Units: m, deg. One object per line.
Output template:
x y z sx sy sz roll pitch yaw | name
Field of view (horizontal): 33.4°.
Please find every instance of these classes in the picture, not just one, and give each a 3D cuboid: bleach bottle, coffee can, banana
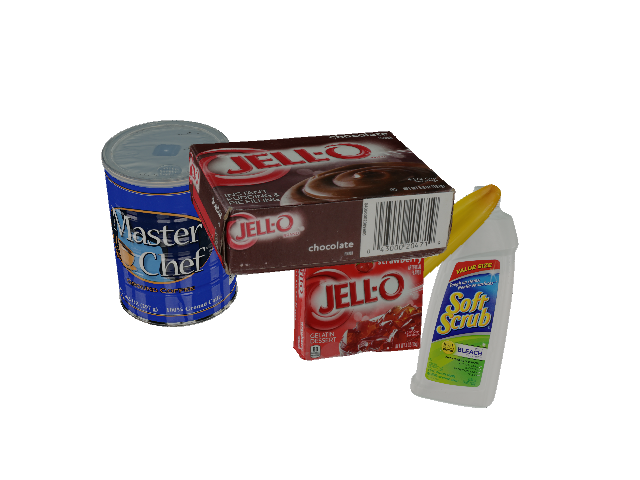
0.168 0.061 1.226 0.103 0.251 0.068 9 15 16 | bleach bottle
-0.122 -0.015 0.885 0.103 0.140 0.103 0 33 0 | coffee can
0.092 0.019 1.014 0.197 0.037 0.069 -40 2 -5 | banana

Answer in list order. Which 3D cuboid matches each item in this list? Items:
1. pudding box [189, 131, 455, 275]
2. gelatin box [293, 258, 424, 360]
-0.003 -0.022 0.527 0.113 0.039 0.090 -4 26 -17 | pudding box
0.026 0.041 0.736 0.089 0.073 0.030 -4 15 -18 | gelatin box
